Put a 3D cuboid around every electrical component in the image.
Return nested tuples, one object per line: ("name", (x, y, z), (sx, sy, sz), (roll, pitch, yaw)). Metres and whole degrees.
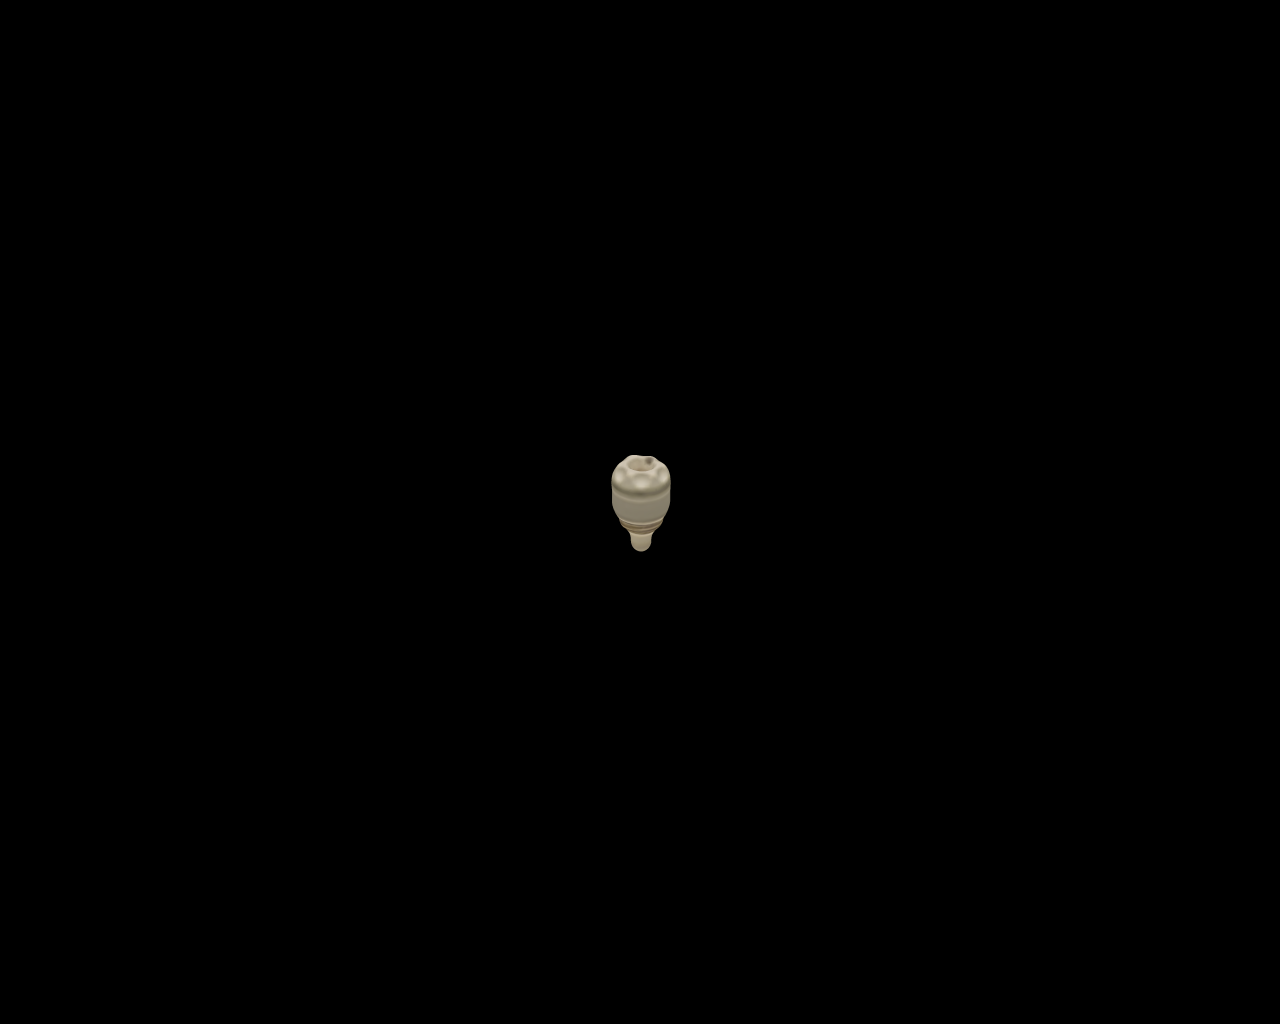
("electrical component", (0.001, -0.003, 0.650), (0.035, 0.061, 0.035), (0, 31, 0))
